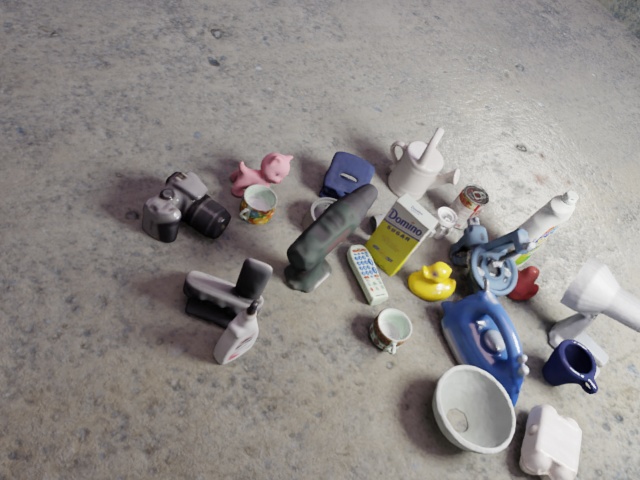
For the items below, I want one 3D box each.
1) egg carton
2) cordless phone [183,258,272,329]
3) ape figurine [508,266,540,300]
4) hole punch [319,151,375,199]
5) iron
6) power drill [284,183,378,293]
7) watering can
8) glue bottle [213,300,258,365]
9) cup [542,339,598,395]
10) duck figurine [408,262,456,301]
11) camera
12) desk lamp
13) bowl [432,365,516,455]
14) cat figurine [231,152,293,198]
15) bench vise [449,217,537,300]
[{"bbox_3d":[0.441,0.394,1.101,0.107,0.069,0.150,31,49,1],"label":"egg carton"},{"bbox_3d":[-0.160,0.071,1.009,0.148,0.185,0.094,19,49,-9],"label":"cordless phone"},{"bbox_3d":[0.477,0.094,1.332,0.076,0.092,0.077,-26,68,-36],"label":"ape figurine"},{"bbox_3d":[0.064,-0.136,1.329,0.109,0.091,0.101,22,49,-6],"label":"hole punch"},{"bbox_3d":[0.354,0.211,1.155,0.119,0.141,0.258,-8,58,-28],"label":"iron"},{"bbox_3d":[0.010,0.004,1.119,0.075,0.208,0.230,40,49,10],"label":"power drill"},{"bbox_3d":[0.254,-0.189,1.384,0.173,0.194,0.101,18,50,-10],"label":"watering can"},{"bbox_3d":[-0.131,0.150,0.969,0.037,0.173,0.078,46,51,14],"label":"glue bottle"},{"bbox_3d":[0.524,0.281,1.207,0.092,0.095,0.117,-11,60,-30],"label":"cup"},{"bbox_3d":[0.255,0.083,1.247,0.105,0.086,0.077,12,51,-14],"label":"duck figurine"},{"bbox_3d":[-0.253,-0.058,1.124,0.137,0.100,0.143,34,49,4],"label":"camera"},{"bbox_3d":[0.599,0.166,1.250,0.203,0.213,0.118,46,51,14],"label":"desk lamp"},{"bbox_3d":[0.276,0.326,1.077,0.168,0.074,0.167,12,51,-15],"label":"bowl"},{"bbox_3d":[-0.122,-0.150,1.240,0.128,0.117,0.067,-1,55,-24],"label":"cat figurine"},{"bbox_3d":[0.369,0.024,1.253,0.122,0.219,0.207,-14,61,-31],"label":"bench vise"}]
